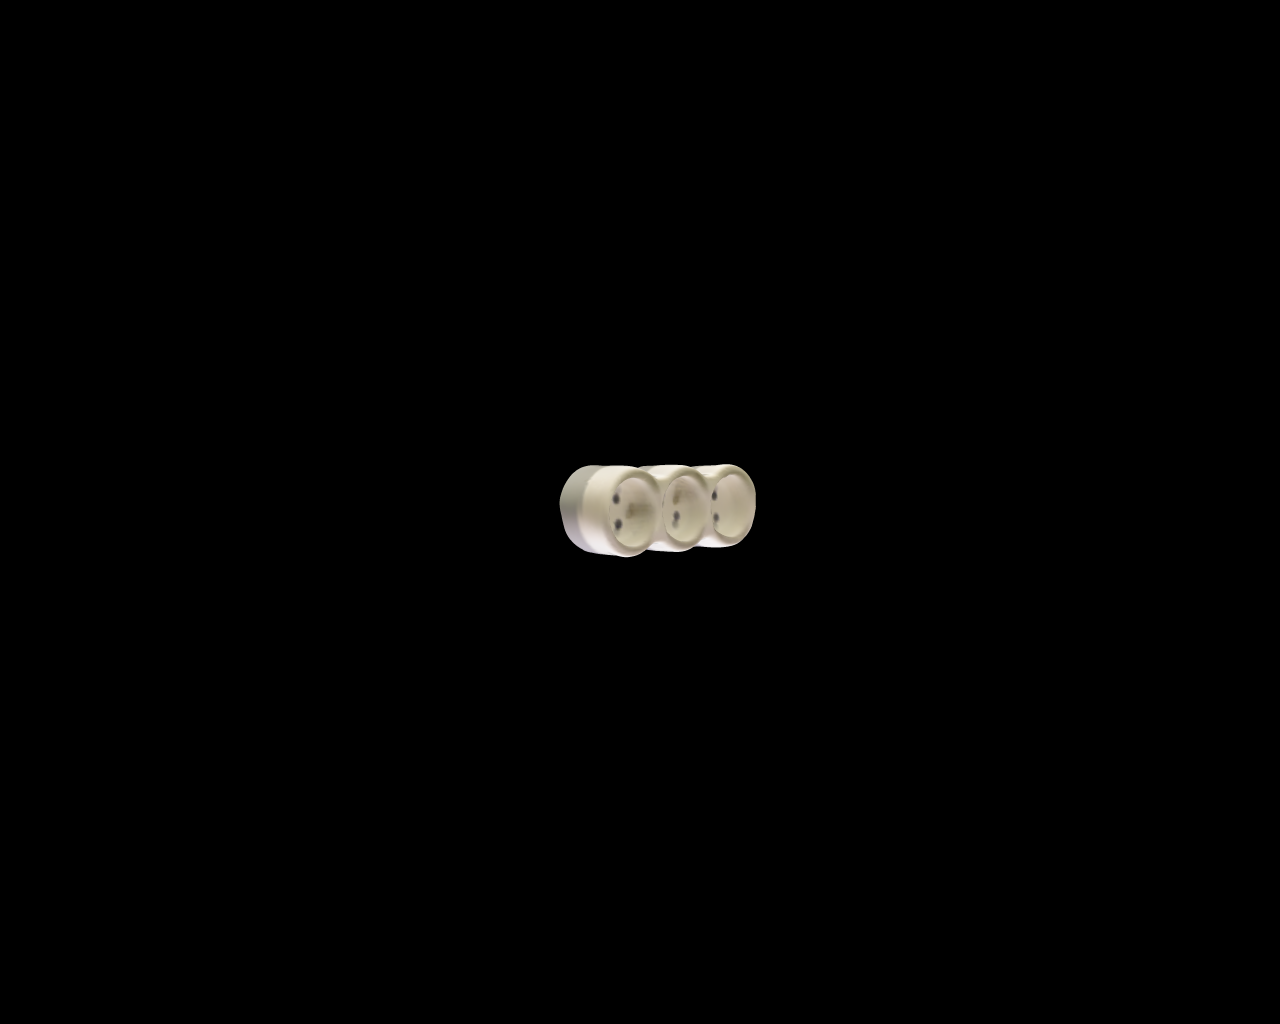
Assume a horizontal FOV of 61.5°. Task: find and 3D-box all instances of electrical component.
[{"bbox_3d":[0.001,-0.003,0.650,0.074,0.052,0.138,2,3,43],"label":"electrical component"}]
